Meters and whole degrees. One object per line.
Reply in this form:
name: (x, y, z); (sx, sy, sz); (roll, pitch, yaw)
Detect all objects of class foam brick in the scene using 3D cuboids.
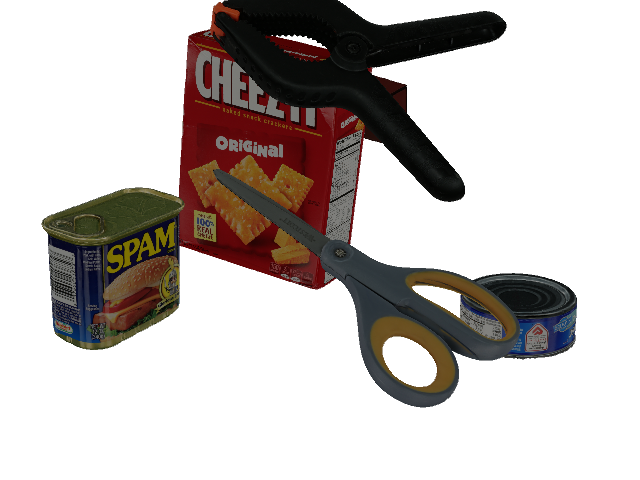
foam brick: (0.051, -0.149, 1.180); (0.078, 0.053, 0.051); (21, 38, 33)

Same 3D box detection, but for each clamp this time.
clamp: (0.023, -0.115, 0.742); (0.210, 0.164, 0.036); (12, -31, -4)

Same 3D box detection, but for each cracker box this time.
cracker box: (-0.049, -0.078, 1.002); (0.164, 0.214, 0.072); (18, 27, 24)

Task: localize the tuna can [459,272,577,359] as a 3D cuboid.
tuna can: (0.145, 0.054, 0.786); (0.086, 0.034, 0.086); (-1, 19, 0)

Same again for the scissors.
scissors: (0.009, 0.026, 0.586); (0.202, 0.096, 0.016); (23, -40, 12)

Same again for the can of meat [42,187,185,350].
can of meat: (-0.142, 0.019, 0.745); (0.058, 0.084, 0.101); (17, 26, 30)
